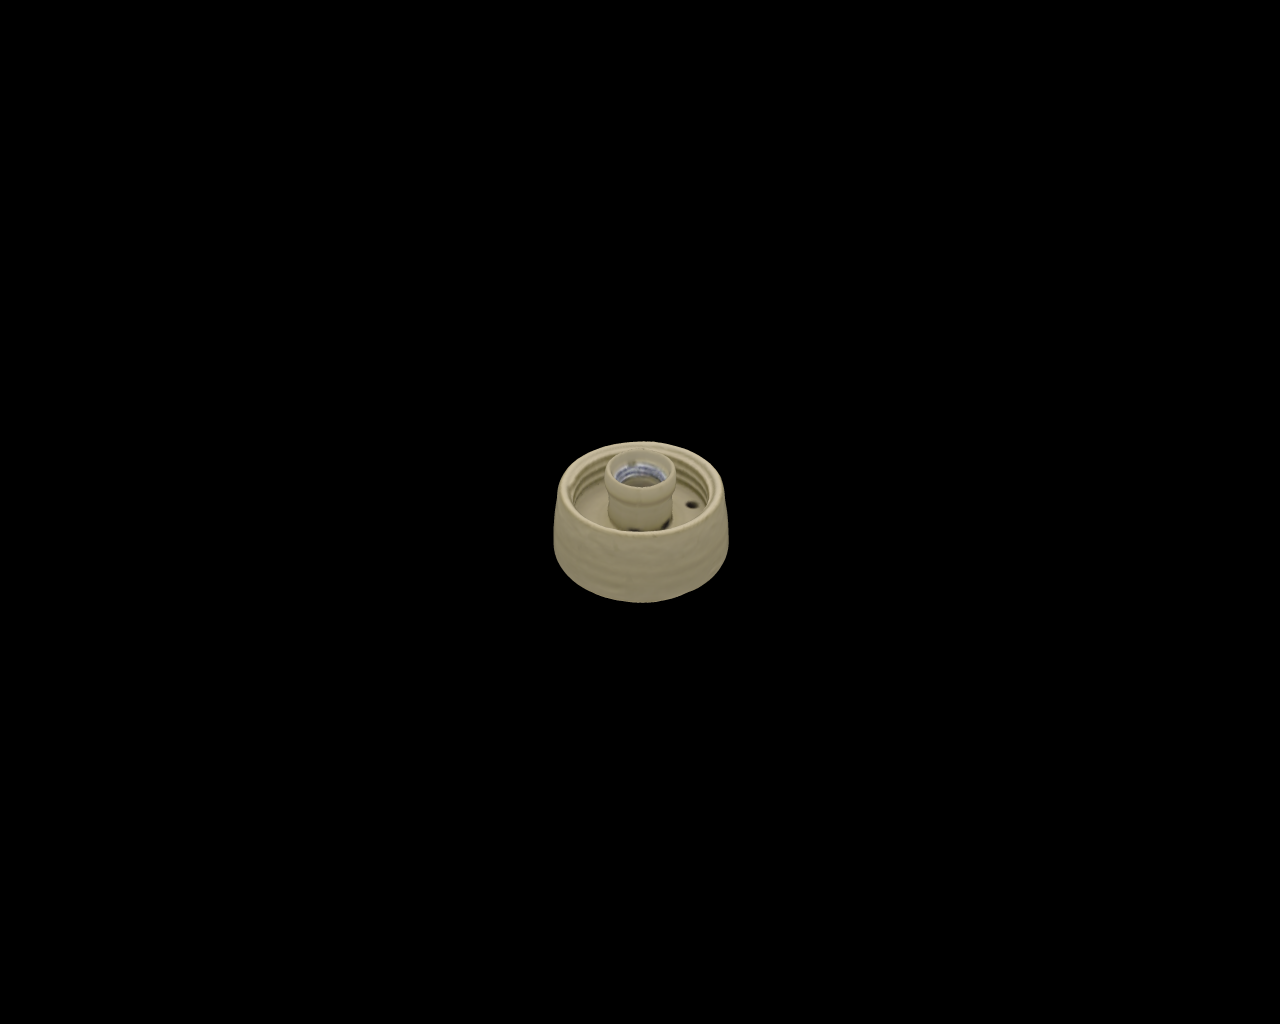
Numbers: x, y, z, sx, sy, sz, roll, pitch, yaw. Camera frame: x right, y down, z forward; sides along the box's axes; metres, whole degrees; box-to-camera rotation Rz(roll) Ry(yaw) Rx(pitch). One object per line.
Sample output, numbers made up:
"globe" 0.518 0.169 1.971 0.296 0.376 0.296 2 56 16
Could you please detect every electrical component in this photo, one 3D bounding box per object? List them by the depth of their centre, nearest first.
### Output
"electrical component" 0.001 -0.003 0.650 0.108 0.060 0.108 0 37 0
